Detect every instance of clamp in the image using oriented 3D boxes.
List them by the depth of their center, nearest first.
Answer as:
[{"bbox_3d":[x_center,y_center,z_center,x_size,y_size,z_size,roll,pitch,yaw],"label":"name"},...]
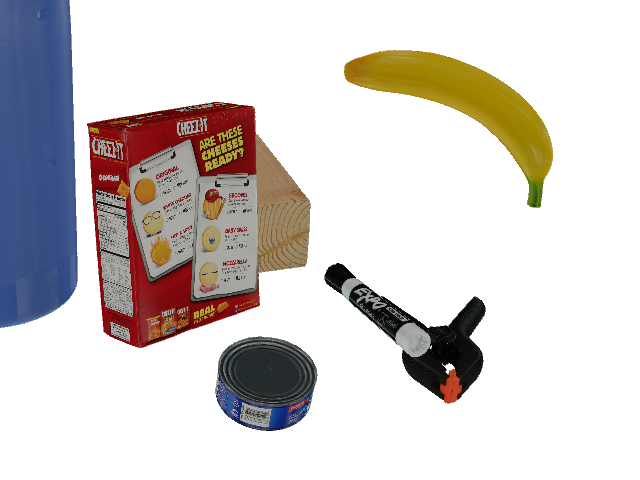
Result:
[{"bbox_3d":[0.128,0.102,1.075,0.120,0.039,0.171,-9,31,-9],"label":"clamp"}]

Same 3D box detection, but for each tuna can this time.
[{"bbox_3d":[-0.047,0.123,0.921,0.086,0.034,0.086,7,35,-5],"label":"tuna can"}]

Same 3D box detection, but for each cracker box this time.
[{"bbox_3d":[-0.142,-0.020,1.058,0.072,0.214,0.163,13,21,41],"label":"cracker box"}]

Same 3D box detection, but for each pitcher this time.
[{"bbox_3d":[-0.224,-0.066,0.671,0.149,0.243,0.145,-4,26,-11],"label":"pitcher"}]

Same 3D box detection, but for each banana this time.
[{"bbox_3d":[0.116,-0.107,0.860,0.198,0.069,0.037,34,3,-2],"label":"banana"}]

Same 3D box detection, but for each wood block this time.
[{"bbox_3d":[-0.089,-0.049,1.318,0.090,0.090,0.206,-7,30,-19],"label":"wood block"}]

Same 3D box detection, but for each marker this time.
[{"bbox_3d":[0.037,0.046,0.748,0.020,0.020,0.121,0,22,-30],"label":"marker"}]
